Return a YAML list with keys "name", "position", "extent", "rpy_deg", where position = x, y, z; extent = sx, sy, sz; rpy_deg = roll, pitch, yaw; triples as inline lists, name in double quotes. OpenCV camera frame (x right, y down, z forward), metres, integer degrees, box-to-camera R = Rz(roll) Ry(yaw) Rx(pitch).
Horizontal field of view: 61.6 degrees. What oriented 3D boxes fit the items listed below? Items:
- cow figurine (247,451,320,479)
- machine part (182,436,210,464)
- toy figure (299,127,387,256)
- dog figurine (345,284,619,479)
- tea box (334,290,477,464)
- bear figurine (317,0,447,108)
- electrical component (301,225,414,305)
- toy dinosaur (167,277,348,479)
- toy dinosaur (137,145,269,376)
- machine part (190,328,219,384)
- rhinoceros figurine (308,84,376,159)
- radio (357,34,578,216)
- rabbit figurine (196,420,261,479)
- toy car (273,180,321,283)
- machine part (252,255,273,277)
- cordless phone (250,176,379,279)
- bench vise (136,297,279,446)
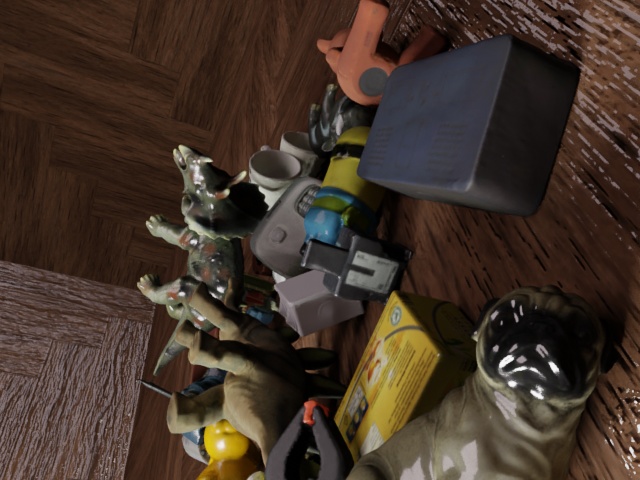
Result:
- name: "cow figurine"
  position: [-0.046, 0.319, 0.652]
  extent: [0.098, 0.068, 0.167]
  rpy_deg: [32, 106, 64]
- name: "machine part"
  position: [-0.211, 0.385, 1.027]
  extent: [0.243, 0.079, 0.079]
  rpy_deg: [148, 135, -62]
- name: "toy figure"
  position: [0.035, -0.052, 0.644]
  extent: [0.082, 0.089, 0.180]
  rpy_deg: [19, 71, 34]
- name: "dog figurine"
  position: [0.089, 0.123, 0.349]
  extent: [0.173, 0.121, 0.190]
  rpy_deg: [1, 68, 40]
- name: "tea box"
  position: [0.073, 0.140, 0.452]
  extent: [0.169, 0.068, 0.098]
  rpy_deg: [-67, 23, 19]
- name: "bear figurine"
  position: [0.069, -0.255, 0.711]
  extent: [0.132, 0.120, 0.196]
  rpy_deg: [-58, 19, 30]
- name: "electrical component"
  position: [0.033, 0.026, 0.577]
  extent: [0.048, 0.119, 0.074]
  rpy_deg: [-140, 64, -69]
- name: "toy dinosaur"
  position: [-0.062, 0.166, 0.606]
  extent: [0.472, 0.198, 0.105]
  rpy_deg: [-115, 45, -62]
- name: "toy dinosaur"
  position: [-0.181, 0.051, 0.857]
  extent: [0.192, 0.131, 0.404]
  rpy_deg: [14, 106, 33]
- name: "machine part"
  position: [-0.197, 0.243, 1.091]
  extent: [0.202, 0.087, 0.200]
  rpy_deg: [-107, 37, -55]
- name: "rhinoceros figurine"
  position: [0.030, -0.171, 0.808]
  extent: [0.190, 0.073, 0.112]
  rpy_deg: [175, 111, -70]
- name: "radio"
  position: [0.122, -0.104, 0.507]
  extent: [0.230, 0.073, 0.131]
  rpy_deg: [26, 99, 69]
- name: "rabbit figurine"
  position: [-0.124, 0.330, 0.777]
  extent: [0.162, 0.122, 0.173]
  rpy_deg: [92, 170, -80]
- name: "toy car"
  position: [-0.034, -0.002, 0.876]
  extent: [0.074, 0.056, 0.201]
  rpy_deg: [-146, 73, -70]
- name: "machine part"
  position: [-0.076, -0.011, 1.004]
  extent: [0.179, 0.056, 0.179]
  rpy_deg: [-165, 90, -72]
- name: "cordless phone"
  position: [-0.002, -0.002, 0.741]
  extent: [0.146, 0.088, 0.184]
  rpy_deg: [-53, 34, -6]
- name: "bench vise"
  position: [-0.145, 0.197, 0.865]
  extent: [0.129, 0.223, 0.240]
  rpy_deg: [30, 90, 26]
